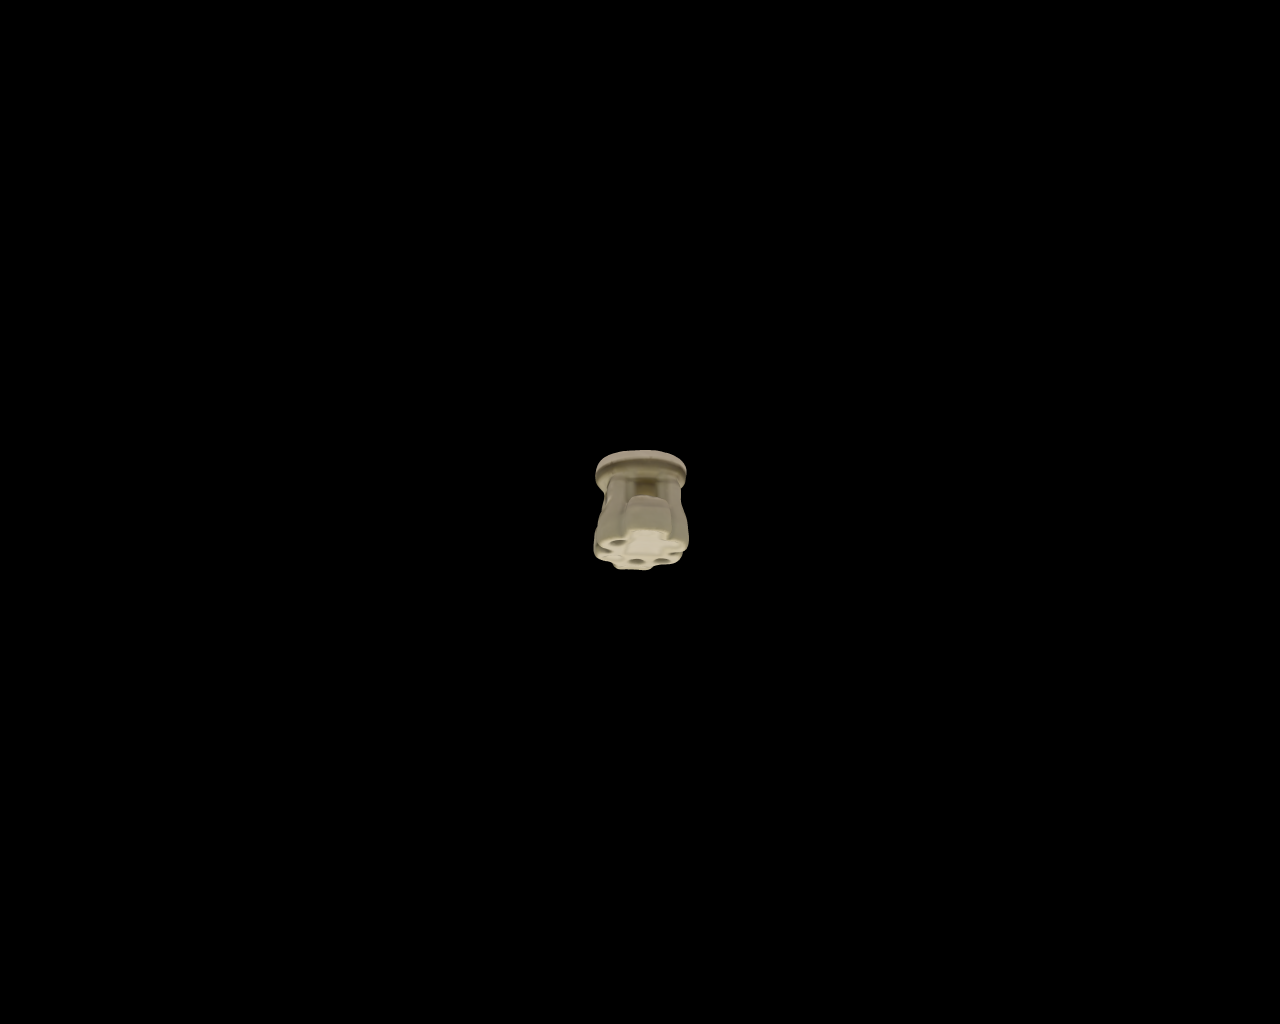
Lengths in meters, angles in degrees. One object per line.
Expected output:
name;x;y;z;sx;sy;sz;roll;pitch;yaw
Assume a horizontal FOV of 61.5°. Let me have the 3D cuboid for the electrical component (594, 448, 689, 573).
electrical component;0.001;-0.003;0.650;0.058;0.057;0.078;3;-22;-7
